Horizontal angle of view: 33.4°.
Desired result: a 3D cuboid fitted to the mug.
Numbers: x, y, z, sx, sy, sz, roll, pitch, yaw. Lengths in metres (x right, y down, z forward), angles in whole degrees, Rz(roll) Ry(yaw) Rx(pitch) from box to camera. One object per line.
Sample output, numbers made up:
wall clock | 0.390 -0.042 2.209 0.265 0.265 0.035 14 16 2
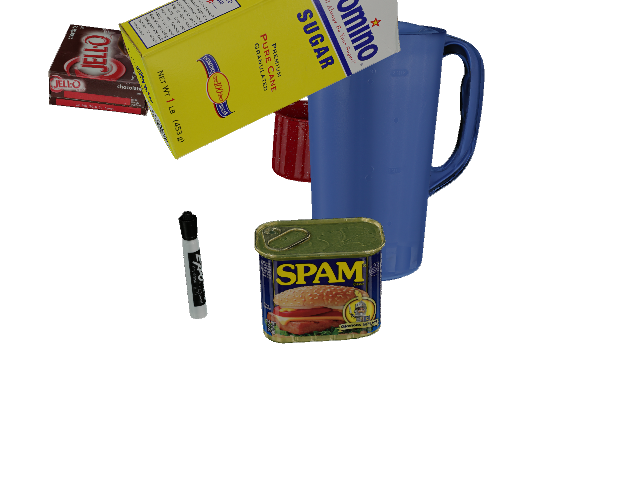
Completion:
mug | -0.012 -0.126 1.331 0.093 0.081 0.117 16 24 23

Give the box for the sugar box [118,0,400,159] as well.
sugar box | -0.033 -0.131 0.694 0.176 0.048 0.093 -26 -37 -11

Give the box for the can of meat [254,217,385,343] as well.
can of meat | 0.000 0.032 0.853 0.102 0.084 0.057 -2 29 -2

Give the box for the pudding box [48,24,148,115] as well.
pudding box | -0.199 -0.160 0.996 0.090 0.039 0.113 7 31 -6

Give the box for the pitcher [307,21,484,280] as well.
pitcher | 0.060 -0.089 1.029 0.149 0.243 0.144 13 20 36

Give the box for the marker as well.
marker | -0.133 0.026 1.117 0.020 0.121 0.020 -2 26 1
